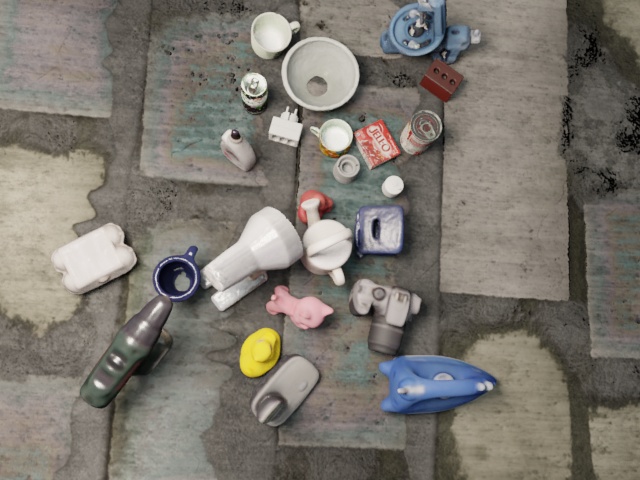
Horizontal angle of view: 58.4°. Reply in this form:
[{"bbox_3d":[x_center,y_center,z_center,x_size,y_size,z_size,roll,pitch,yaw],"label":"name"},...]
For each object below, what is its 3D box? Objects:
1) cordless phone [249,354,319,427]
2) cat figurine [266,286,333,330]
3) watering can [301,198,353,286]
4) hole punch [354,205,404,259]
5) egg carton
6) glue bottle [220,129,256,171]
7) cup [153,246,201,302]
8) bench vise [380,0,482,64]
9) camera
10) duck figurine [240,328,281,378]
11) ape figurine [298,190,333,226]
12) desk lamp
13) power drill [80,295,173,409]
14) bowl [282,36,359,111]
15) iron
[{"bbox_3d":[-0.067,0.290,1.088,0.094,0.185,0.148,39,80,1],"label":"cordless phone"},{"bbox_3d":[-0.042,0.137,1.148,0.128,0.117,0.067,24,80,-1],"label":"cat figurine"},{"bbox_3d":[0.008,0.005,1.134,0.101,0.194,0.173,-44,87,-10],"label":"watering can"},{"bbox_3d":[0.123,-0.018,1.201,0.101,0.091,0.109,3,81,-5],"label":"hole punch"},{"bbox_3d":[-0.450,0.039,1.146,0.150,0.069,0.107,-29,85,-9],"label":"egg carton"},{"bbox_3d":[-0.168,-0.192,1.157,0.078,0.173,0.037,36,80,1],"label":"glue bottle"},{"bbox_3d":[-0.274,0.068,1.147,0.091,0.095,0.118,26,80,-1],"label":"cup"},{"bbox_3d":[0.245,-0.464,1.215,0.207,0.219,0.121,-14,83,-7],"label":"bench vise"},{"bbox_3d":[0.128,0.161,1.170,0.143,0.100,0.137,15,80,-3],"label":"camera"},{"bbox_3d":[-0.119,0.226,1.143,0.077,0.086,0.105,32,80,0],"label":"duck figurine"},{"bbox_3d":[-0.009,-0.073,1.196,0.078,0.092,0.076,-10,82,-7],"label":"ape figurine"},{"bbox_3d":[-0.140,0.043,1.104,0.203,0.213,0.118,-37,86,-10],"label":"desk lamp"},{"bbox_3d":[-0.340,0.200,1.063,0.075,0.208,0.230,36,80,1],"label":"power drill"},{"bbox_3d":[-0.001,-0.350,1.247,0.167,0.074,0.167,1,81,-5],"label":"bowl"},{"bbox_3d":[0.253,0.290,1.142,0.258,0.141,0.119,-2,81,-6],"label":"iron"}]
